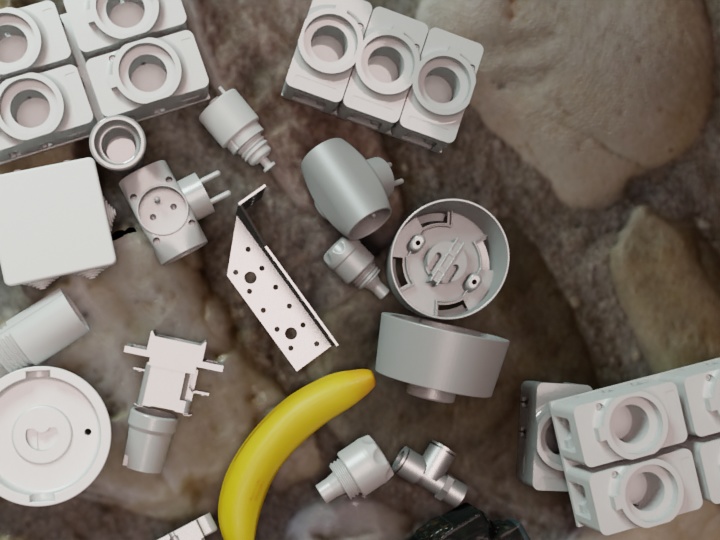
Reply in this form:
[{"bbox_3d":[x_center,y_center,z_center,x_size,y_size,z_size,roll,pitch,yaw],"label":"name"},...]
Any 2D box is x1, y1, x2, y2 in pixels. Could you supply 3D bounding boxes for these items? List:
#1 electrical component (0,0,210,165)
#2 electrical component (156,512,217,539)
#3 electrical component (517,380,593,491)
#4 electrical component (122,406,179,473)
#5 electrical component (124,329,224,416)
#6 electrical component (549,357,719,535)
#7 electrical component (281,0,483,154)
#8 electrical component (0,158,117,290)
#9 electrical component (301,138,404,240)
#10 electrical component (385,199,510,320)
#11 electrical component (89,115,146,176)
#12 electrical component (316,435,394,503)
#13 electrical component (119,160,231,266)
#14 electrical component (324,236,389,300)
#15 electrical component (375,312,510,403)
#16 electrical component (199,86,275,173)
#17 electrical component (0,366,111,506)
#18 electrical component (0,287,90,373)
[{"bbox_3d":[-0.229,-0.168,0.881,0.186,0.060,0.105,-19,89,-9],"label":"electrical component"},{"bbox_3d":[-0.141,0.239,0.878,0.066,0.048,0.055,-26,83,-9],"label":"electrical component"},{"bbox_3d":[0.168,0.142,0.922,0.050,0.056,0.089,4,86,-8],"label":"electrical component"},{"bbox_3d":[-0.173,0.139,0.882,0.040,0.040,0.046,14,90,-7],"label":"electrical component"},{"bbox_3d":[-0.156,0.084,0.886,0.081,0.042,0.063,13,86,-7],"label":"electrical component"},{"bbox_3d":[0.262,0.139,0.878,0.186,0.060,0.105,-13,90,-12],"label":"electrical component"},{"bbox_3d":[0.019,-0.169,0.916,0.150,0.062,0.089,19,84,-7],"label":"electrical component"},{"bbox_3d":[-0.250,-0.038,0.876,0.100,0.048,0.099,-12,89,-9],"label":"electrical component"},{"bbox_3d":[0.002,-0.073,0.914,0.079,0.044,0.077,-21,68,-34],"label":"electrical component"},{"bbox_3d":[0.071,-0.007,0.911,0.099,0.064,0.099,1,83,-11],"label":"electrical component"},{"bbox_3d":[-0.196,-0.098,0.879,0.044,0.065,0.044,1,86,-8],"label":"electrical component"},{"bbox_3d":[-0.007,0.171,0.902,0.062,0.043,0.043,-33,92,-7],"label":"electrical component"},{"bbox_3d":[-0.147,-0.056,0.894,0.079,0.044,0.077,-28,91,-9],"label":"electrical component"},{"bbox_3d":[0.000,0.000,0.917,0.061,0.035,0.035,45,82,-5],"label":"electrical component"},{"bbox_3d":[0.064,0.076,0.888,0.108,0.108,0.060,12,91,-7],"label":"electrical component"},{"bbox_3d":[-0.101,-0.116,0.907,0.040,0.040,0.078,-40,93,-8],"label":"electrical component"},{"bbox_3d":[-0.252,0.130,0.860,0.108,0.060,0.108,0,87,-8],"label":"electrical component"},{"bbox_3d":[-0.266,0.054,0.871,0.081,0.043,0.043,-34,92,-8],"label":"electrical component"}]
